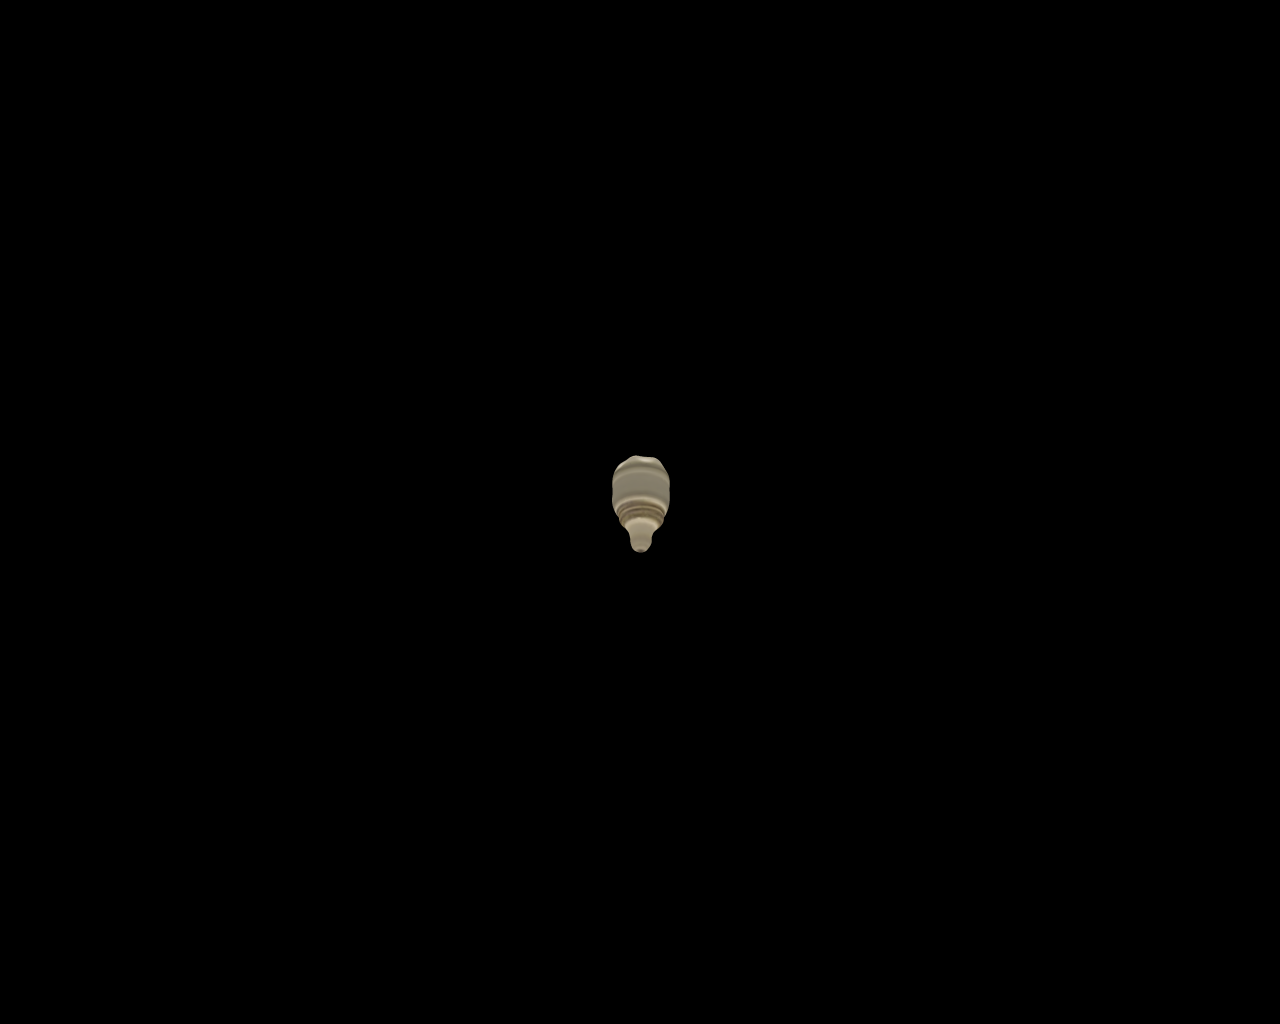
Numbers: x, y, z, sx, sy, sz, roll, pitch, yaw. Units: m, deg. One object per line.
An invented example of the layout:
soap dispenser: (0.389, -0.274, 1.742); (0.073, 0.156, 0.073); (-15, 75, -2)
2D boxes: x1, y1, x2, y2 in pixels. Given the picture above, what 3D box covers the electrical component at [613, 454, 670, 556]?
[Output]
electrical component: (0.001, -0.003, 0.650); (0.035, 0.061, 0.035); (0, -31, 0)
